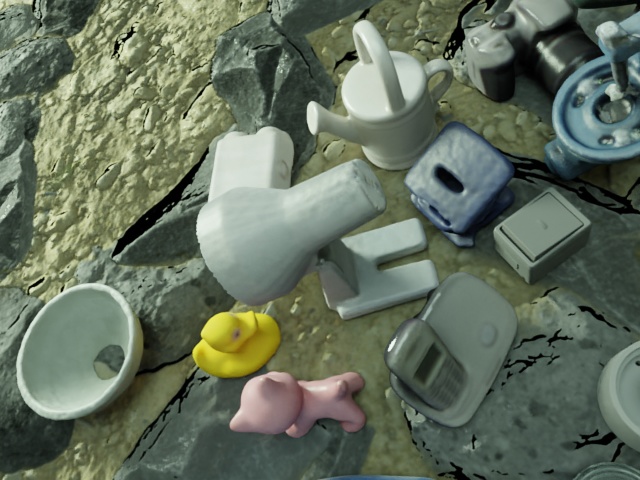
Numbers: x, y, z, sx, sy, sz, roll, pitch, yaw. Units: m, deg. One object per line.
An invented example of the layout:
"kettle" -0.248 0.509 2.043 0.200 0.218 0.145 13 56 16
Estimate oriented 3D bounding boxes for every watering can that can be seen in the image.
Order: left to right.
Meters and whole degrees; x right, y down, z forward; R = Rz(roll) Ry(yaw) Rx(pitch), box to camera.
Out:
"watering can" 0.071 -0.168 0.673 0.173 0.194 0.100 -44 60 -4

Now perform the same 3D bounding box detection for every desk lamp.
"desk lamp" 0.006 0.002 0.604 0.203 0.214 0.118 -18 62 10

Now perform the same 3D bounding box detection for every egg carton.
"egg carton" -0.088 -0.078 0.756 0.107 0.069 0.150 -5 65 16

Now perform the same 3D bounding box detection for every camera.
"camera" 0.267 -0.228 0.689 0.143 0.101 0.136 -30 60 3

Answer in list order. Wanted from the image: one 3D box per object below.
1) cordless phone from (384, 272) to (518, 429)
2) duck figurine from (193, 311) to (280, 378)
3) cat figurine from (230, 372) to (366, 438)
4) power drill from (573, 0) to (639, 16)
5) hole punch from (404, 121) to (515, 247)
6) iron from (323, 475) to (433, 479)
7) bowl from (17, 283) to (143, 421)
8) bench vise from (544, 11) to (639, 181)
"cordless phone" 0.121 0.091 0.541 0.093 0.185 0.148 24 75 27
"duck figurine" -0.106 0.114 0.663 0.104 0.086 0.077 -25 61 6
"cat figurine" -0.024 0.166 0.593 0.127 0.118 0.067 -14 62 12
"power drill" 0.383 -0.245 0.596 0.229 0.209 0.075 5 68 20
"hole punch" 0.158 -0.063 0.654 0.101 0.091 0.108 -40 60 -3
"iron" 0.011 0.273 0.518 0.257 0.142 0.118 -5 65 17
"bowl" -0.284 0.143 0.716 0.167 0.075 0.167 -7 64 15
"bench vise" 0.325 -0.167 0.573 0.207 0.220 0.121 -39 60 -2
